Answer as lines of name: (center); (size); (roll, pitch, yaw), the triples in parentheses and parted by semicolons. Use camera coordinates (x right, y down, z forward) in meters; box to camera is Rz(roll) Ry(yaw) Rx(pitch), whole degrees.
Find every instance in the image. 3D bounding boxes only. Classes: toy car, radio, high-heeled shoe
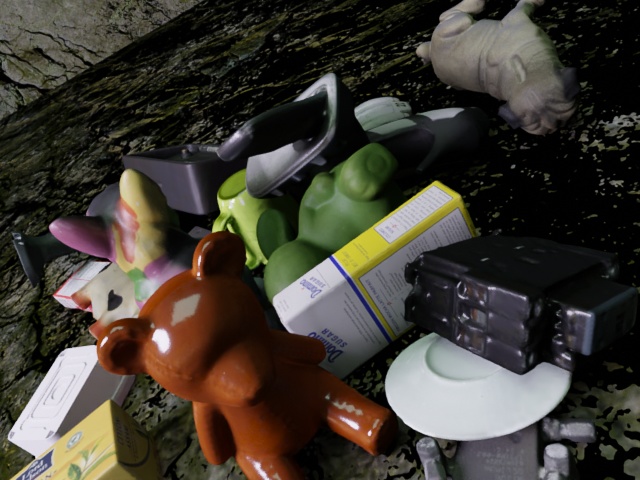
toy car: (0.029, -0.131, 0.721); (0.202, 0.056, 0.074); (-27, 35, 10)
radio: (-0.184, -0.098, 0.795); (0.131, 0.073, 0.230); (-21, 24, -37)
high-heeled shoe: (0.074, -0.108, 0.649); (0.249, 0.086, 0.145); (2, 36, 42)

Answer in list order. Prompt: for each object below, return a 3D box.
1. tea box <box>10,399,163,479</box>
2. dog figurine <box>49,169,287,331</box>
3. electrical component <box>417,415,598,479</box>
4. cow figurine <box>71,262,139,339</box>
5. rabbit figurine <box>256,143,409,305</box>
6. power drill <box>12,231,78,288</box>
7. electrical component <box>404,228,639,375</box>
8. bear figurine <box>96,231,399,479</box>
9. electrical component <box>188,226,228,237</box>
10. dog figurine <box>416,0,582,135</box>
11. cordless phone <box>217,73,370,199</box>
tea box: (-0.225, 0.235, 0.464); (0.169, 0.068, 0.098); (-41, 29, -10)
dog figurine: (-0.126, 0.042, 0.478); (0.108, 0.219, 0.192); (-35, 43, 1)
electrical component: (0.115, 0.138, 0.338); (0.102, 0.045, 0.078); (-4, 46, 35)
cow figurine: (-0.212, 0.075, 0.646); (0.127, 0.085, 0.195); (-50, 37, -13)
rabbit figurine: (-0.001, -0.002, 0.532); (0.170, 0.121, 0.159); (-47, 30, -24)
power drill: (-0.339, -0.007, 0.802); (0.207, 0.085, 0.232); (-29, 25, -26)
electrical component: (0.145, 0.039, 0.383); (0.115, 0.058, 0.134); (-18, 23, -35)
bear figurine: (-0.039, 0.098, 0.356); (0.132, 0.195, 0.120); (34, 68, 33)
electrical component: (-0.168, 0.005, 0.743); (0.063, 0.021, 0.094); (17, 59, 49)
dog figurine: (0.192, -0.188, 0.606); (0.172, 0.121, 0.190); (-13, 41, 29)
cordless phone: (-0.048, -0.086, 0.526); (0.146, 0.088, 0.184); (-31, 1, 38)
